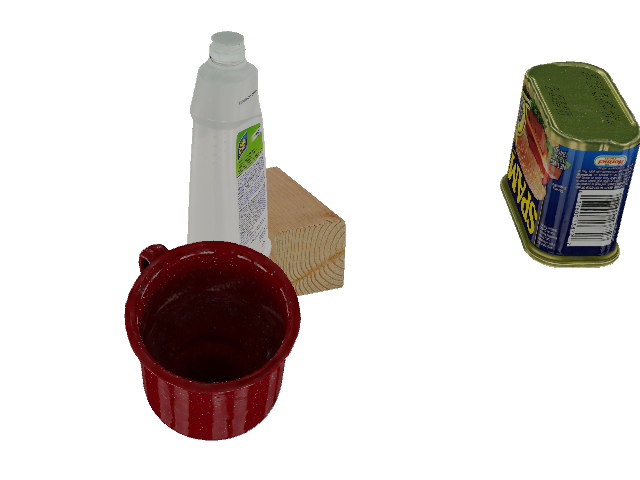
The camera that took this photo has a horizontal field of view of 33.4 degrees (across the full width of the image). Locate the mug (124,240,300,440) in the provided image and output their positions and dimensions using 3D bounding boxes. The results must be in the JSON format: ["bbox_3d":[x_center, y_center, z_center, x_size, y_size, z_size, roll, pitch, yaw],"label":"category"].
[{"bbox_3d":[-0.068,0.052,0.602,0.093,0.117,0.081,-32,-25,-24],"label":"mug"}]

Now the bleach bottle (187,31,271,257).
[{"bbox_3d":[-0.084,-0.076,0.992,0.068,0.251,0.102,14,36,13],"label":"bleach bottle"}]

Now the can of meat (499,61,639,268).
[{"bbox_3d":[0.147,-0.047,0.632,0.057,0.084,0.102,0,36,-5],"label":"can of meat"}]

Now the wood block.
[{"bbox_3d":[-0.054,-0.014,1.338,0.090,0.090,0.206,-10,26,-23],"label":"wood block"}]
